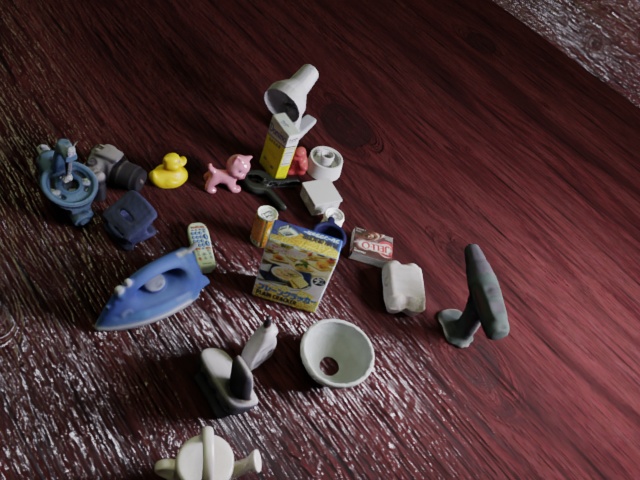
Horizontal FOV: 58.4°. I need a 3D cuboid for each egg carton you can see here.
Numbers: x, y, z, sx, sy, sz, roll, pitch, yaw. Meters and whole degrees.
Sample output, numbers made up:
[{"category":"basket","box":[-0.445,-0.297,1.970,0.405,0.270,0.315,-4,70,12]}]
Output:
[{"category":"egg carton","box":[0.208,0.120,1.447,0.107,0.069,0.150,9,49,-12]}]

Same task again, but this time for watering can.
[{"category":"watering can","box":[-0.192,0.388,0.994,0.173,0.194,0.100,-14,56,-28]}]

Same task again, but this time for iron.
[{"category":"iron","box":[-0.362,0.095,1.223,0.259,0.141,0.118,-31,66,-36]}]

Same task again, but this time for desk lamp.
[{"category":"desk lamp","box":[-0.079,-0.407,1.702,0.118,0.213,0.203,30,48,8]}]

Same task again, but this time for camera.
[{"category":"camera","box":[-0.513,-0.167,1.423,0.137,0.101,0.143,22,47,1]}]

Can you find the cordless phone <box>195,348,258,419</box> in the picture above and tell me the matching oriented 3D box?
[{"category":"cordless phone","box":[-0.176,0.254,1.121,0.094,0.185,0.147,-26,63,-34]}]

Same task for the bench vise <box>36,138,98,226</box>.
[{"category":"bench vise","box":[-0.599,-0.159,1.306,0.207,0.219,0.122,32,48,10]}]

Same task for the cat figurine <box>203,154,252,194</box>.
[{"category":"cat figurine","box":[-0.241,-0.187,1.523,0.128,0.117,0.067,-5,53,-23]}]

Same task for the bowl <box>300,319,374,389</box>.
[{"category":"bowl","box":[0.031,0.261,1.261,0.167,0.074,0.167,10,48,-11]}]

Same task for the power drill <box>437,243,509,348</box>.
[{"category":"power drill","box":[0.364,0.154,1.377,0.076,0.208,0.229,-3,52,-21]}]

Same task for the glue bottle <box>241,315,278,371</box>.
[{"category":"glue bottle","box":[-0.119,0.206,1.190,0.078,0.173,0.037,-30,65,-36]}]

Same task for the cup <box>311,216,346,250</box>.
[{"category":"cup","box":[0.013,0.005,1.461,0.092,0.095,0.118,14,48,-7]}]

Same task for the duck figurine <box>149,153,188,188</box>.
[{"category":"duck figurine","box":[-0.393,-0.188,1.493,0.105,0.086,0.077,-21,60,-32]}]

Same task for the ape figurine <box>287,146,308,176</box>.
[{"category":"ape figurine","box":[-0.065,-0.229,1.637,0.077,0.092,0.076,41,50,17]}]

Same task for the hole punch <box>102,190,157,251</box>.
[{"category":"hole punch","box":[-0.448,-0.048,1.350,0.108,0.091,0.101,41,50,17]}]
